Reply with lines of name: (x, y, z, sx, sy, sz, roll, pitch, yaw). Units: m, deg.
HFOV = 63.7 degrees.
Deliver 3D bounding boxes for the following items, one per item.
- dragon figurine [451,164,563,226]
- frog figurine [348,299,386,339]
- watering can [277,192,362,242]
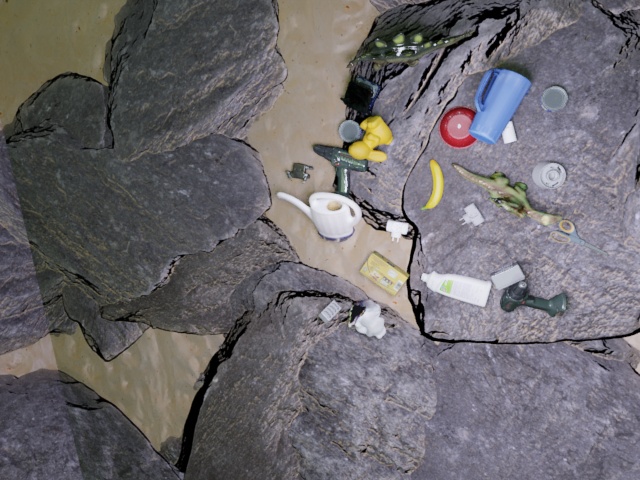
dragon figurine: (0.636, -0.157, 1.794, 0.412, 0.245, 0.120, 27, 109, 10)
frog figurine: (0.200, 0.315, 2.055, 0.158, 0.124, 0.137, 28, 97, -25)
watering can: (0.006, -0.102, 2.018, 0.348, 0.106, 0.219, 8, 136, 25)
